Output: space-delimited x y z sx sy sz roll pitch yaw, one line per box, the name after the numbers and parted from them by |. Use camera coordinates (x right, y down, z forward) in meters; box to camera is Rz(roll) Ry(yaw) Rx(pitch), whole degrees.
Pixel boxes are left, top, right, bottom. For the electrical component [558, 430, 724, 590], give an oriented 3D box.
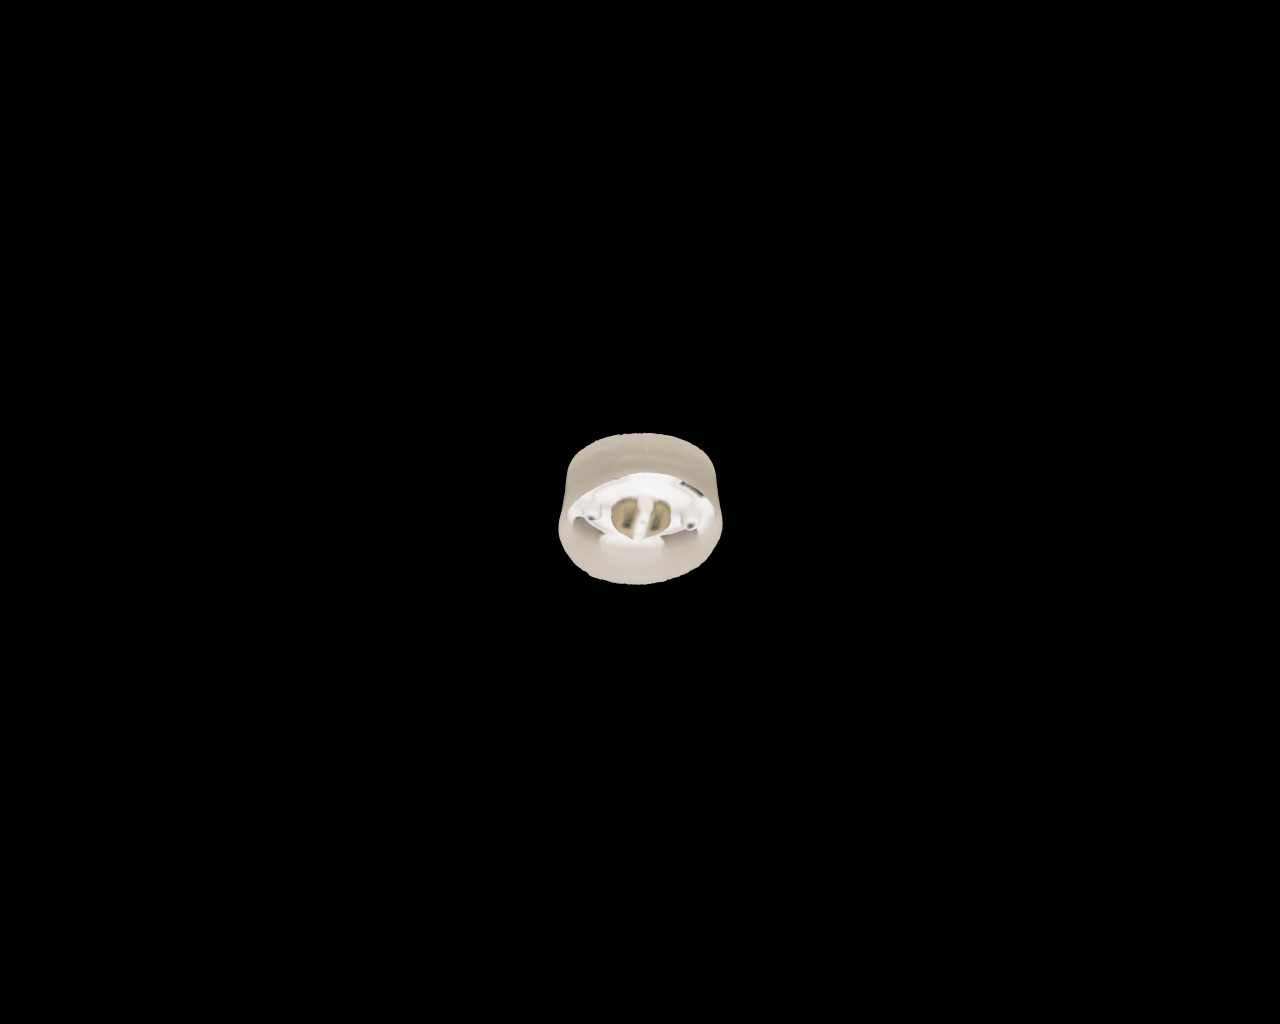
0.001 -0.003 0.650 0.099 0.064 0.099 0 -30 0 | electrical component
